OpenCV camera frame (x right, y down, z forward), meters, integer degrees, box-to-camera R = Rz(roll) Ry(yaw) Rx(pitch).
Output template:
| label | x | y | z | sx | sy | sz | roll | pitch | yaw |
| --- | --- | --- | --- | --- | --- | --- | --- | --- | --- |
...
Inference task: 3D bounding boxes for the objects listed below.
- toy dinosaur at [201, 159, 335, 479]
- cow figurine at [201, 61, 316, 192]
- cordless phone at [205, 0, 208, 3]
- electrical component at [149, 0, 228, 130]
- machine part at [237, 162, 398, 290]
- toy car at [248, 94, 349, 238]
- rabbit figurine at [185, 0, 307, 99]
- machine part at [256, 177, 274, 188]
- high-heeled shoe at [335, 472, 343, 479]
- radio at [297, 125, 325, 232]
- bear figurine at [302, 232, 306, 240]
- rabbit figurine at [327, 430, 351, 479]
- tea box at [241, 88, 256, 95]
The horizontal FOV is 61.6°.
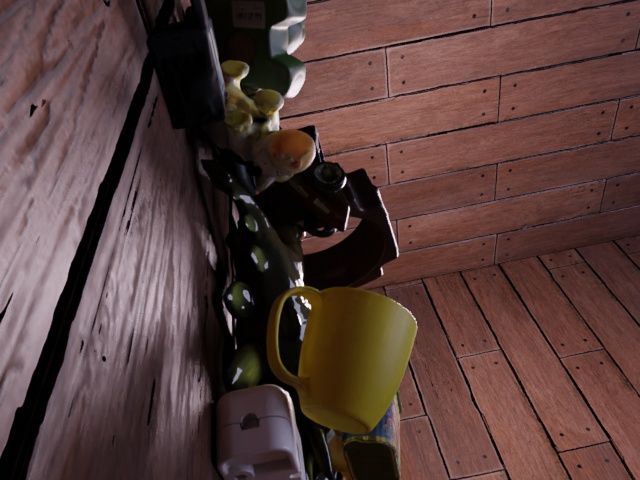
| label | x | y | z | sx | sy | sz | roll | pitch | yaw |
| --- | --- | --- | --- | --- | --- | --- | --- | --- | --- |
| toy dinosaur | -0.031 | 0.140 | 0.555 | 0.199 | 0.105 | 0.470 | -80 | 151 | -73 |
| cow figurine | -0.068 | -0.101 | 0.543 | 0.167 | 0.068 | 0.098 | 48 | -26 | 29 |
| cordless phone | -0.149 | -0.385 | 0.787 | 0.184 | 0.089 | 0.146 | 22 | 57 | -87 |
| electrical component | -0.111 | -0.161 | 0.447 | 0.075 | 0.048 | 0.119 | -103 | -178 | -55 |
| machine part | -0.002 | -0.002 | 0.764 | 0.200 | 0.201 | 0.087 | 63 | 7 | -52 |
| toy car | -0.038 | -0.083 | 0.612 | 0.202 | 0.053 | 0.089 | 50 | -32 | 28 |
| rabbit figurine | -0.078 | -0.235 | 0.643 | 0.170 | 0.159 | 0.121 | -61 | 146 | -62 |
| machine part | -0.080 | -0.021 | 0.908 | 0.079 | 0.079 | 0.243 | 86 | -7 | -80 |
| high-heeled shoe | -0.016 | 0.399 | 0.832 | 0.248 | 0.086 | 0.145 | 51 | 54 | -51 |
| radio | -0.023 | -0.111 | 0.910 | 0.230 | 0.073 | 0.131 | -97 | 172 | -69 |
| bear figurine | -0.051 | 0.028 | 1.027 | 0.120 | 0.132 | 0.195 | -164 | -112 | -79 |
| rabbit figurine | 0.018 | 0.249 | 0.725 | 0.122 | 0.162 | 0.173 | -56 | -176 | -25 |
| tea box | -0.115 | -0.190 | 0.786 | 0.098 | 0.068 | 0.169 | -104 | -176 | -57 |
